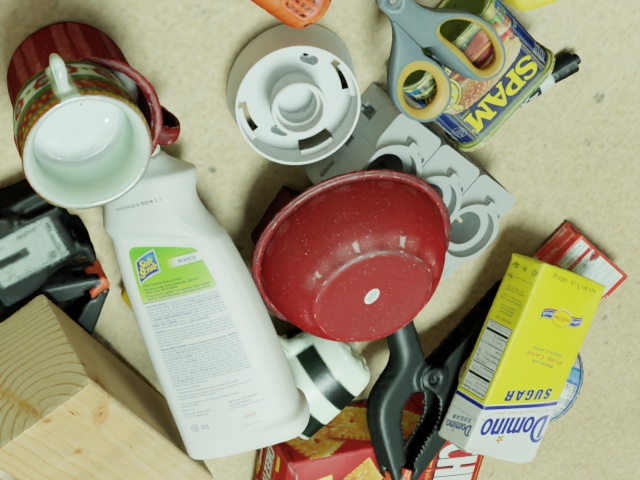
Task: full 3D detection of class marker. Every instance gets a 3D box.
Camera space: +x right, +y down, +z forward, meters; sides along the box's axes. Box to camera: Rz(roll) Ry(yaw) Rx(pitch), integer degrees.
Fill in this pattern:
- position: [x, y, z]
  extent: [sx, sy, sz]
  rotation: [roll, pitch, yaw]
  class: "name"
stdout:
- position: [0.160, -0.116, 0.867]
  extent: [0.121, 0.020, 0.020]
  rotation: [-33, 130, -2]
  class: "marker"

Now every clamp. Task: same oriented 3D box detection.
- position: [-0.226, 0.083, 0.808]
  extent: [0.171, 0.039, 0.120]
  rotation: [-30, 140, -3]
  class: "clamp"
- position: [0.100, 0.115, 0.945]
  extent: [0.164, 0.036, 0.210]
  rotation: [5, 95, -31]
  class: "clamp"

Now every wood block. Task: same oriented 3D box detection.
- position: [-0.175, 0.142, 0.805]
  extent: [0.090, 0.091, 0.206]
  rotation: [-36, 144, -2]
  class: "wood block"

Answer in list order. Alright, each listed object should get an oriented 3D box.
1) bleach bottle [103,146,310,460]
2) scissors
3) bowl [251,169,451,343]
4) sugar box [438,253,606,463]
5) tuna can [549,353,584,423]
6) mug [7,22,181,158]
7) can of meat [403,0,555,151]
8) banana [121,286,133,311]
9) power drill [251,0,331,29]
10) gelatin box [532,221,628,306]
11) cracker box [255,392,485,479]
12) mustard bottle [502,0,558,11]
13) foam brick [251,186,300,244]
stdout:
- position: [-0.090, 0.035, 0.788]
  extent: [0.102, 0.068, 0.251]
  rotation: [-15, 108, 5]
  class: "bleach bottle"
- position: [0.043, -0.145, 0.726]
  extent: [0.201, 0.016, 0.096]
  rotation: [21, 114, -32]
  class: "scissors"
- position: [0.032, 0.026, 0.804]
  extent: [0.162, 0.055, 0.162]
  rotation: [-11, 133, -12]
  class: "bowl"
- position: [0.179, 0.106, 0.939]
  extent: [0.093, 0.048, 0.176]
  rotation: [17, 94, -37]
  class: "sugar box"
- position: [0.205, 0.128, 1.011]
  extent: [0.033, 0.086, 0.086]
  rotation: [25, 108, -34]
  class: "tuna can"
- position: [-0.147, -0.089, 0.699]
  extent: [0.117, 0.081, 0.093]
  rotation: [9, 117, -30]
  class: "mug"
- position: [0.113, -0.133, 0.810]
  extent: [0.102, 0.057, 0.083]
  rotation: [-47, 126, 10]
  class: "can of meat"
- position: [-0.099, 0.100, 0.879]
  extent: [0.069, 0.037, 0.198]
  rotation: [-24, 129, -9]
  class: "banana"
- position: [-0.025, -0.247, 0.668]
  extent: [0.184, 0.057, 0.188]
  rotation: [29, 108, -38]
  class: "power drill"
- position: [0.233, 0.034, 0.997]
  extent: [0.073, 0.030, 0.089]
  rotation: [-47, 127, 11]
  class: "gelatin box"
- position: [0.045, 0.235, 1.017]
  extent: [0.213, 0.072, 0.164]
  rotation: [-5, 124, -24]
  class: "cracker box"
- position: [0.148, -0.262, 0.738]
  extent: [0.096, 0.058, 0.191]
  rotation: [-30, 129, -6]
  class: "mustard bottle"
- position: [-0.006, 0.001, 0.847]
  extent: [0.078, 0.051, 0.053]
  rotation: [22, 111, -35]
  class: "foam brick"
